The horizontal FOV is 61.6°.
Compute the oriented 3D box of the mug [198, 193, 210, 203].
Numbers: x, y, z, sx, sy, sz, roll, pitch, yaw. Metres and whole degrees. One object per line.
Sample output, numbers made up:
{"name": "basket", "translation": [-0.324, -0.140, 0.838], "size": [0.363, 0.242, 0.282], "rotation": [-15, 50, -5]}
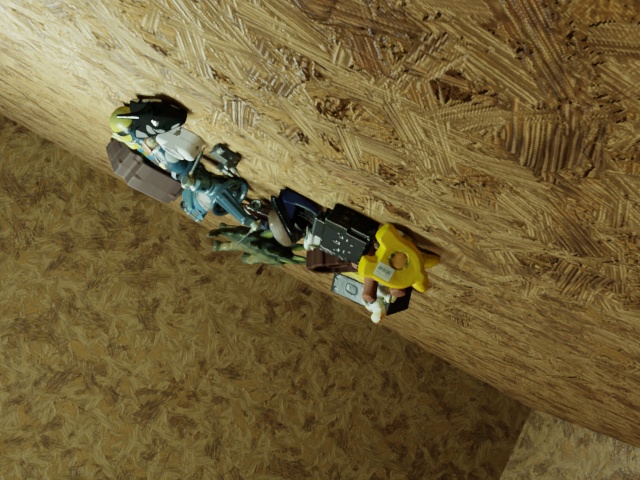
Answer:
{"name": "mug", "translation": [-0.290, -0.135, 1.576], "size": [0.107, 0.081, 0.109], "rotation": [19, 167, 7]}

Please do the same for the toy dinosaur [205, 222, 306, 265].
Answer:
{"name": "toy dinosaur", "translation": [-0.145, 0.027, 1.576], "size": [0.199, 0.105, 0.471], "rotation": [6, 173, 36]}

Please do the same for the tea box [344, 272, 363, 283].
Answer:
{"name": "tea box", "translation": [0.097, 0.073, 1.577], "size": [0.170, 0.068, 0.098], "rotation": [21, 167, 36]}

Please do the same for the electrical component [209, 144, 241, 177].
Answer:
{"name": "electrical component", "translation": [-0.213, -0.179, 1.217], "size": [0.078, 0.045, 0.102], "rotation": [32, 170, -28]}

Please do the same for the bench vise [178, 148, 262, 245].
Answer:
{"name": "bench vise", "translation": [-0.247, -0.110, 1.393], "size": [0.241, 0.129, 0.223], "rotation": [44, -176, 19]}

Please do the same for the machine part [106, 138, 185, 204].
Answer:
{"name": "machine part", "translation": [-0.469, -0.206, 1.471], "size": [0.201, 0.087, 0.201], "rotation": [31, -163, -46]}

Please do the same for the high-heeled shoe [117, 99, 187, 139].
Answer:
{"name": "high-heeled shoe", "translation": [-0.340, -0.264, 1.162], "size": [0.145, 0.086, 0.249], "rotation": [-2, -169, -2]}

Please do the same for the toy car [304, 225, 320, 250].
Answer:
{"name": "toy car", "translation": [-0.003, -0.004, 1.424], "size": [0.073, 0.056, 0.201], "rotation": [1, 173, -6]}

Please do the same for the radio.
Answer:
{"name": "radio", "translation": [0.154, 0.151, 1.652], "size": [0.230, 0.073, 0.131], "rotation": [20, -162, 36]}

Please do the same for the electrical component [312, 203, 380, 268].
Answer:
{"name": "electrical component", "translation": [0.050, -0.013, 1.168], "size": [0.134, 0.058, 0.114], "rotation": [26, 141, 11]}

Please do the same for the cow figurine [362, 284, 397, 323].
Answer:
{"name": "cow figurine", "translation": [0.153, 0.127, 1.398], "size": [0.098, 0.167, 0.068], "rotation": [23, 174, 21]}

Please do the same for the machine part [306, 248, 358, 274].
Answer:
{"name": "machine part", "translation": [0.048, 0.053, 1.444], "size": [0.179, 0.056, 0.179], "rotation": [-1, 169, 0]}

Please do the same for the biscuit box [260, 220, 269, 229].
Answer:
{"name": "biscuit box", "translation": [-0.153, -0.046, 1.694], "size": [0.059, 0.063, 0.202], "rotation": [30, 170, 0]}

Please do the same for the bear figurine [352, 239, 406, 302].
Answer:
{"name": "bear figurine", "translation": [0.116, 0.056, 1.284], "size": [0.120, 0.132, 0.195], "rotation": [-14, 152, 29]}

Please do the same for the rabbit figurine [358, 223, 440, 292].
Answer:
{"name": "rabbit figurine", "translation": [0.169, 0.037, 1.135], "size": [0.162, 0.121, 0.173], "rotation": [19, -176, -2]}

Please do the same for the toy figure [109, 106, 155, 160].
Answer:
{"name": "toy figure", "translation": [-0.438, -0.260, 1.341], "size": [0.180, 0.082, 0.089], "rotation": [41, 147, -26]}

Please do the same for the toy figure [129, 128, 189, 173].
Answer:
{"name": "toy figure", "translation": [-0.390, -0.223, 1.303], "size": [0.058, 0.064, 0.154], "rotation": [-26, 134, 31]}

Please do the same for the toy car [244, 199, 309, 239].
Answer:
{"name": "toy car", "translation": [-0.118, -0.064, 1.526], "size": [0.202, 0.053, 0.089], "rotation": [24, 165, 5]}

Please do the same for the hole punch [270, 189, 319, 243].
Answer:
{"name": "hole punch", "translation": [-0.059, -0.069, 1.289], "size": [0.116, 0.092, 0.142], "rotation": [58, 177, 8]}

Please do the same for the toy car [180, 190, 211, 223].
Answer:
{"name": "toy car", "translation": [-0.381, -0.141, 1.708], "size": [0.103, 0.162, 0.109], "rotation": [-23, 137, 18]}
